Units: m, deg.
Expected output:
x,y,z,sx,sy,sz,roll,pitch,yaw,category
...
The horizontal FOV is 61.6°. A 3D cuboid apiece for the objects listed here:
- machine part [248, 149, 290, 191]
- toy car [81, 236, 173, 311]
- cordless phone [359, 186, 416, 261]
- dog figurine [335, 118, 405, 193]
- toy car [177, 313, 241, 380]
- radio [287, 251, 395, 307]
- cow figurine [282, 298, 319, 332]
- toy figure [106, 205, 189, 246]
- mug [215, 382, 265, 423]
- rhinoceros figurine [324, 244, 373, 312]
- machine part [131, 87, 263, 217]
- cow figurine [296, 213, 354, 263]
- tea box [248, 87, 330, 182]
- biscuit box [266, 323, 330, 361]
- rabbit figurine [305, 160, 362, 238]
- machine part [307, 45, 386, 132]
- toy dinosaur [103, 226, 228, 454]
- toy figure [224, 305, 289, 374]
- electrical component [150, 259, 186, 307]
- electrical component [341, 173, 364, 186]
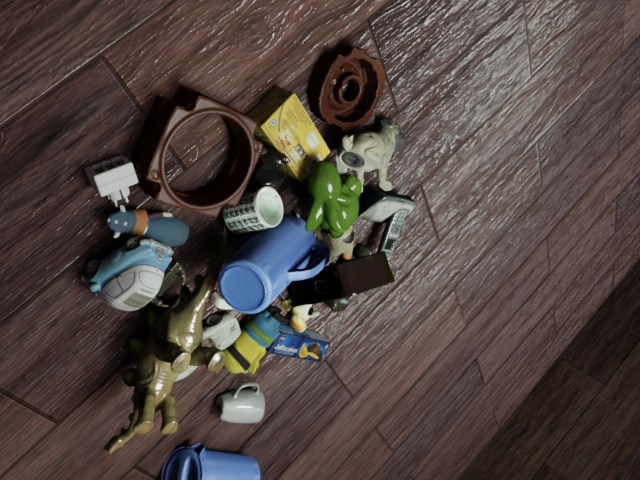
x,y,z,sx,sy,sz,roll,pitch,yaw,category
-0.101,-0.134,1.069,0.084,0.039,0.139,-26,171,-23,machine part
-0.331,0.071,0.947,0.162,0.103,0.109,-30,150,13,toy car
0.152,-0.035,1.351,0.146,0.089,0.184,6,103,-44,cordless phone
0.114,-0.223,1.198,0.172,0.121,0.190,62,40,-52,dog figurine
-0.264,0.232,1.166,0.202,0.056,0.073,-35,133,-23,toy car
0.034,0.088,1.155,0.131,0.230,0.073,-14,85,-38,radio
-0.040,0.142,1.313,0.098,0.068,0.167,-30,132,-35,cow figurine
-0.314,-0.023,0.970,0.154,0.058,0.064,15,66,-42,toy figure
-0.195,0.397,1.311,0.107,0.081,0.109,6,115,-34,mug
0.075,0.101,1.385,0.112,0.073,0.190,21,99,-45,rhinoceros figurine
-0.216,-0.152,0.963,0.201,0.087,0.201,17,100,-46,machine part
-0.003,-0.004,1.246,0.195,0.086,0.127,-12,127,-35,cow figurine
-0.063,-0.209,1.081,0.098,0.068,0.169,-47,135,-11,tea box
-0.064,0.258,1.361,0.202,0.059,0.062,23,97,-47,biscuit box
0.010,-0.087,1.115,0.170,0.121,0.159,62,33,-59,rabbit figurine
0.055,-0.319,1.133,0.179,0.056,0.179,-21,127,-31,machine part
-0.279,0.195,1.026,0.471,0.199,0.105,-56,136,-1,toy dinosaur
-0.158,0.228,1.245,0.089,0.082,0.180,39,93,-27,toy figure
-0.304,0.078,1.024,0.102,0.078,0.045,-55,145,-10,electrical component
0.041,-0.100,1.256,0.074,0.048,0.119,31,90,-46,electrical component
